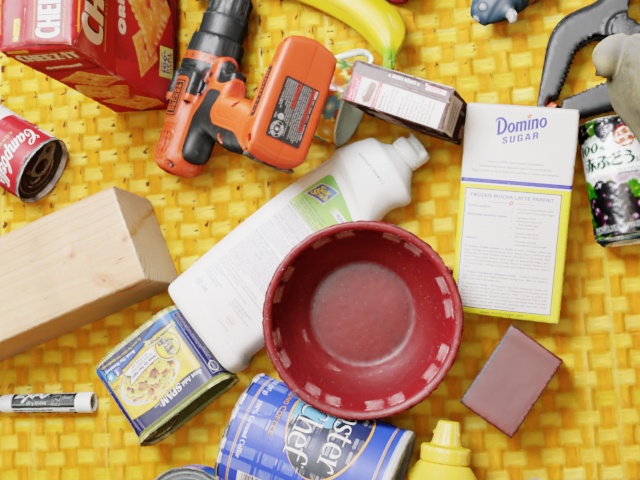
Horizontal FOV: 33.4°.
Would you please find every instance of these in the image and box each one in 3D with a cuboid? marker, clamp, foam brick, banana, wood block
[{"bbox_3d":[-0.267,0.152,0.994,0.121,0.020,0.020,-3,83,12],"label":"marker"},{"bbox_3d":[0.255,-0.186,0.905,0.210,0.036,0.164,-40,77,9],"label":"clamp"},{"bbox_3d":[0.160,0.116,0.886,0.051,0.053,0.078,34,93,14],"label":"foam brick"},{"bbox_3d":[0.006,-0.216,0.953,0.198,0.069,0.037,34,125,21],"label":"banana"},{"bbox_3d":[-0.246,0.037,0.966,0.206,0.090,0.090,-23,79,9],"label":"wood block"}]

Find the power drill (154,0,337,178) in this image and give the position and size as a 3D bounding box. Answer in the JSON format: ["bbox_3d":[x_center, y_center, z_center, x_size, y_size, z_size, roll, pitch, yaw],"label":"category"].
[{"bbox_3d":[-0.065,-0.136,0.914,0.188,0.057,0.184,15,87,56],"label":"power drill"}]

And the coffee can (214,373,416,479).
[{"bbox_3d":[-0.003,0.183,0.889,0.140,0.102,0.103,19,88,14],"label":"coffee can"}]

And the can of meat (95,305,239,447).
[{"bbox_3d":[-0.138,0.120,0.950,0.102,0.057,0.084,-38,76,5],"label":"can of meat"}]

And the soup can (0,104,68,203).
[{"bbox_3d":[-0.298,-0.088,1.003,0.102,0.068,0.068,31,91,15],"label":"soup can"}]

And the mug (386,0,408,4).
[{"bbox_3d":[0.056,-0.271,0.922,0.093,0.117,0.081,31,86,26],"label":"mug"}]

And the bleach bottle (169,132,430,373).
[{"bbox_3d":[-0.006,0.001,0.932,0.251,0.068,0.102,-38,84,3],"label":"bleach bottle"}]

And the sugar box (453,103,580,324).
[{"bbox_3d":[0.162,-0.023,0.891,0.093,0.048,0.176,6,94,12],"label":"sugar box"}]

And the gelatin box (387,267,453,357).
[{"bbox_3d":[0.069,0.058,0.923,0.073,0.030,0.089,14,88,12],"label":"gelatin box"}]

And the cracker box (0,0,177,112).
[{"bbox_3d":[-0.189,-0.213,0.916,0.072,0.213,0.164,-2,83,13],"label":"cracker box"}]

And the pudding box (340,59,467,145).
[{"bbox_3d":[0.075,-0.114,0.899,0.090,0.113,0.039,19,92,14],"label":"pudding box"}]

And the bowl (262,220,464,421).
[{"bbox_3d":[0.035,0.063,0.877,0.162,0.055,0.162,0,93,2],"label":"bowl"}]

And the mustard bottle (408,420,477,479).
[{"bbox_3d":[0.093,0.243,0.864,0.058,0.096,0.191,7,86,13],"label":"mustard bottle"}]

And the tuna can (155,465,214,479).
[{"bbox_3d":[-0.113,0.242,0.942,0.086,0.033,0.086,-1,84,12],"label":"tuna can"}]
